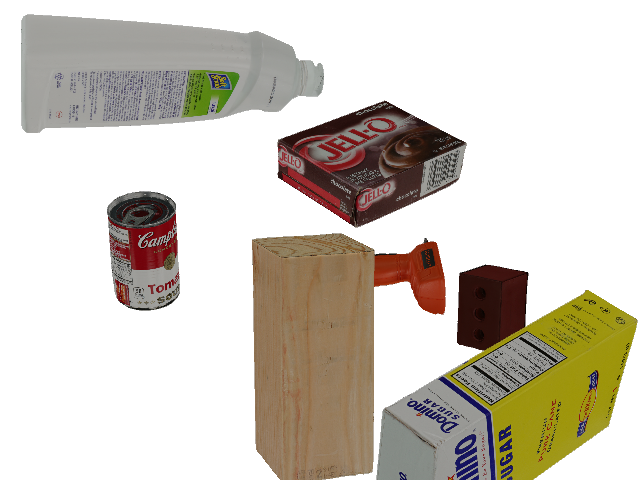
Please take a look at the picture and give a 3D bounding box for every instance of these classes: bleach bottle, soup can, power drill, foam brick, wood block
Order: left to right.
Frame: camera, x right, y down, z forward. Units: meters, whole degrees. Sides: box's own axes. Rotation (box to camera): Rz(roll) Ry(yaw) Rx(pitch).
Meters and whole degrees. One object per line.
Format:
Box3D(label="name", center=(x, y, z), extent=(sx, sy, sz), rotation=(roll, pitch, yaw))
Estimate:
Box3D(label="soup can", center=(-0.178, 0.011, 1.077), extent=(0.068, 0.102, 0.068), rotation=(1, 31, -1))
Box3D(label="bleach bottle", center=(-0.123, -0.136, 0.903), extent=(0.250, 0.068, 0.103), rotation=(0, -33, -15))
Box3D(label="wood block", center=(-0.007, 0.104, 0.973), extent=(0.090, 0.206, 0.091), rotation=(-4, 12, -19))
Box3D(label="power drill", center=(0.049, 0.053, 1.238), extent=(0.187, 0.057, 0.184), rotation=(-1, 28, 2))
Box3D(label="foam brick", center=(0.174, 0.069, 1.080), extent=(0.053, 0.078, 0.051), rotation=(11, 17, 40))

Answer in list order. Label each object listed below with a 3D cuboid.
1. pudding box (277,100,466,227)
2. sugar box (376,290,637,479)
Box3D(label="pudding box", center=(0.038, -0.060, 0.795), extent=(0.113, 0.039, 0.090), rotation=(-22, 42, -35))
Box3D(label="sugar box", center=(0.110, 0.105, 0.626), extent=(0.175, 0.093, 0.048), rotation=(-27, 44, -35))
